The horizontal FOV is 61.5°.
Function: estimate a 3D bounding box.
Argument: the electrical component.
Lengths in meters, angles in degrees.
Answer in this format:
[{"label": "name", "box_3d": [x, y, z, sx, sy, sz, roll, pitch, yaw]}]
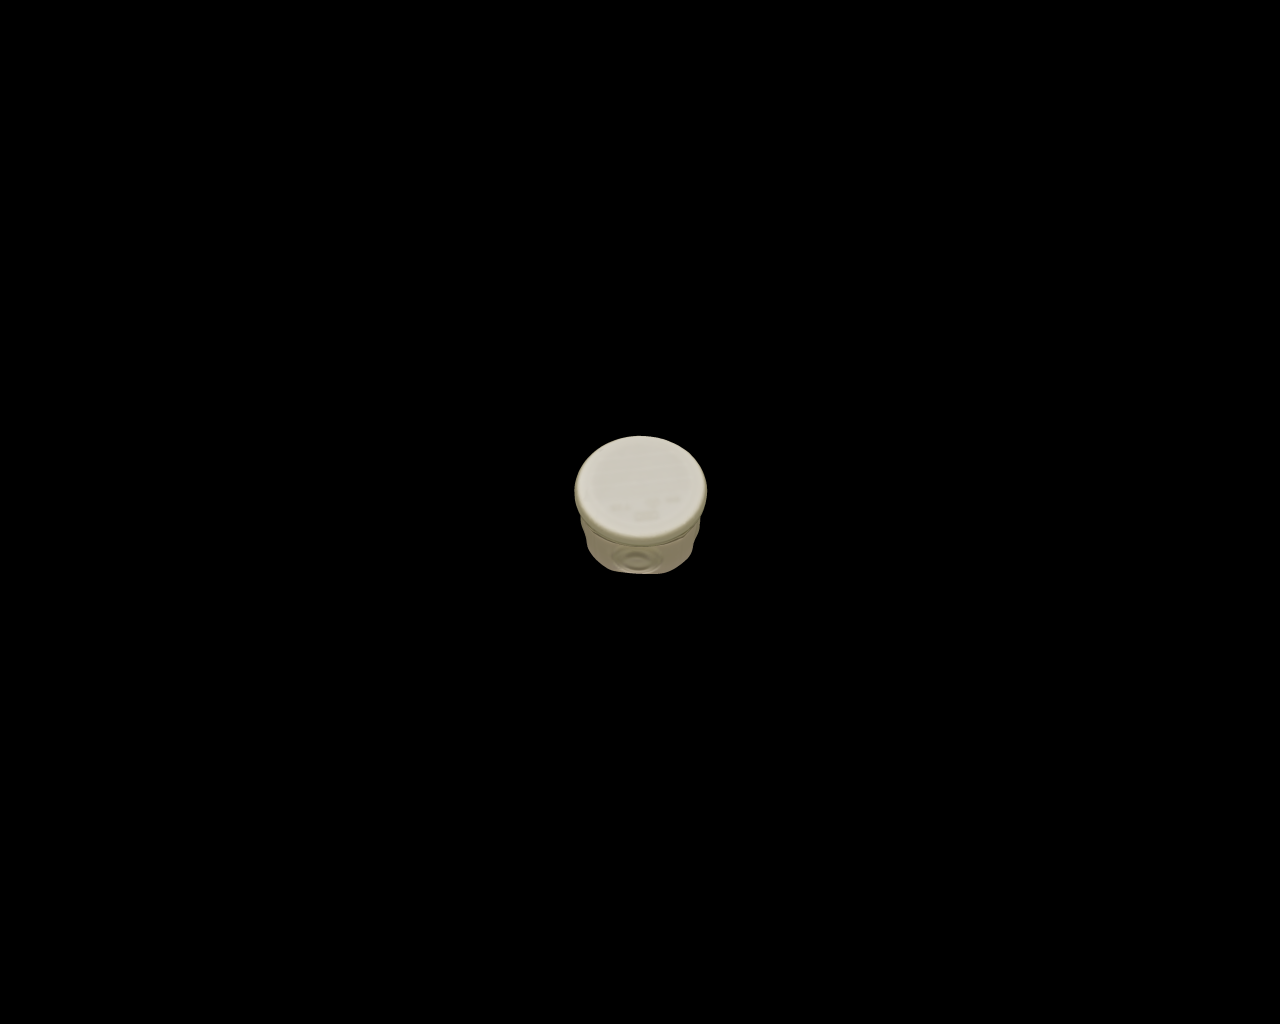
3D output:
[{"label": "electrical component", "box_3d": [0.001, -0.003, 0.650, 0.080, 0.080, 0.050, 0, -36, 0]}]
